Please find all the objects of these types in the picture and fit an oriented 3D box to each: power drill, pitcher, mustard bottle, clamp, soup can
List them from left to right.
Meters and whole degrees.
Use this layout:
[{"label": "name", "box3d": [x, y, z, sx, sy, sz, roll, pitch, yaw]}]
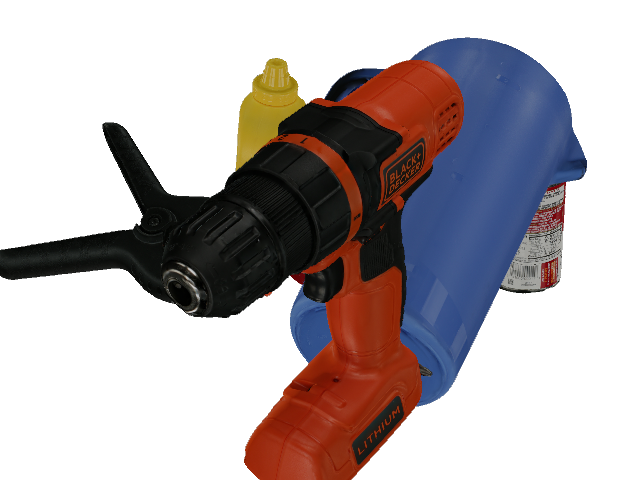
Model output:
[{"label": "clamp", "box3d": [-0.126, -0.013, 0.827, 0.210, 0.164, 0.036, 15, -34, 14]}, {"label": "mustard bottle", "box3d": [-0.046, -0.081, 0.995, 0.058, 0.192, 0.096, 18, 39, 16]}, {"label": "power drill", "box3d": [0.001, 0.030, 0.481, 0.057, 0.188, 0.184, 25, 43, 27]}, {"label": "pitcher", "box3d": [0.064, -0.018, 0.712, 0.149, 0.145, 0.242, -10, 38, 41]}, {"label": "soup can", "box3d": [0.179, -0.013, 0.933, 0.068, 0.102, 0.068, -2, 24, 1]}]

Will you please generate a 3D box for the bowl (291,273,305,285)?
[{"label": "bowl", "box3d": [0.017, 0.013, 1.186, 0.162, 0.055, 0.162, 2, 32, -1]}]
